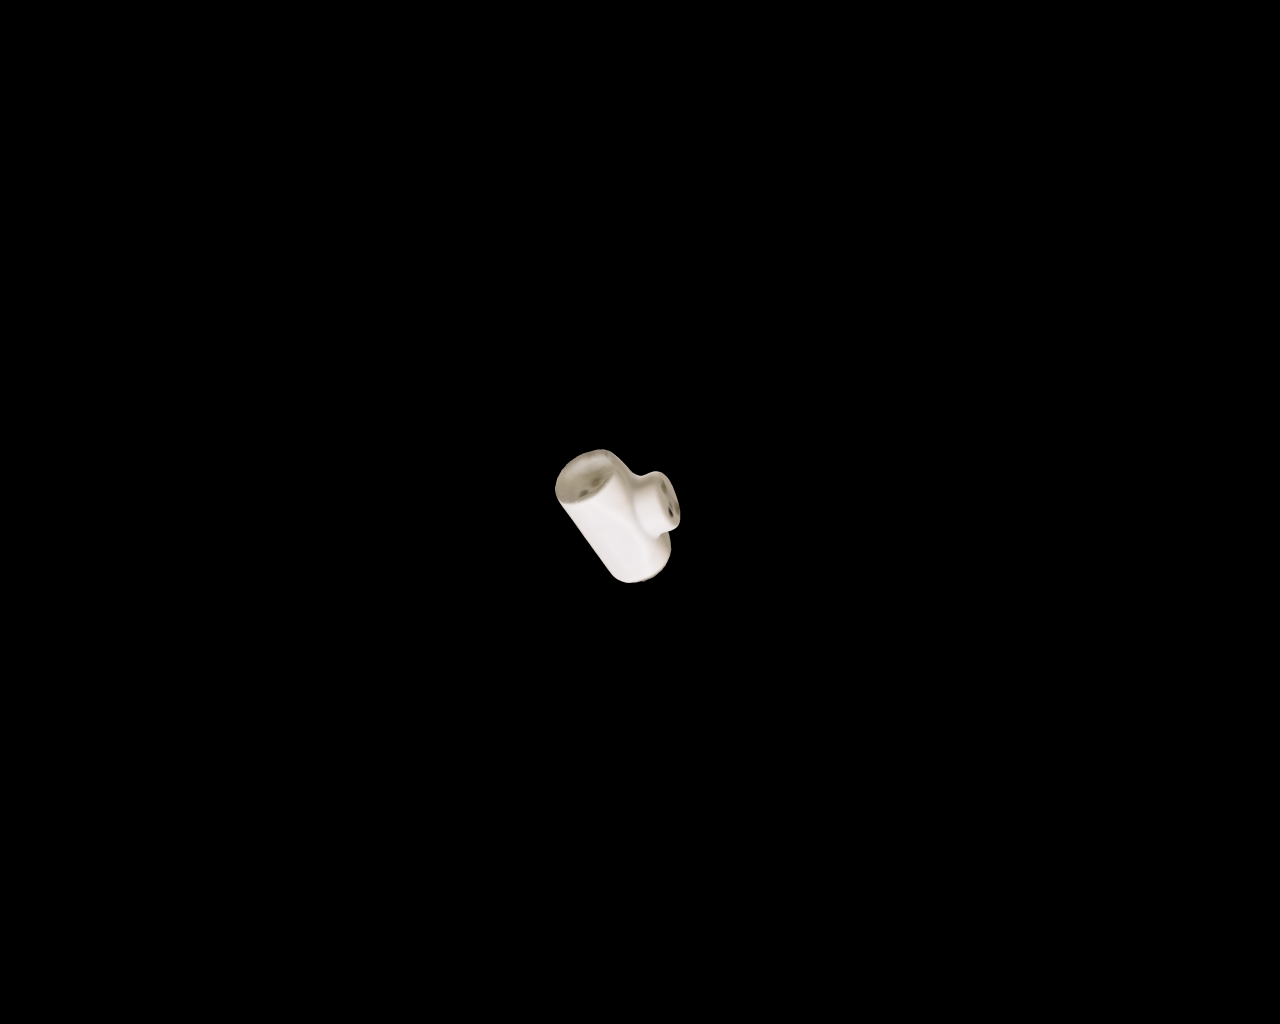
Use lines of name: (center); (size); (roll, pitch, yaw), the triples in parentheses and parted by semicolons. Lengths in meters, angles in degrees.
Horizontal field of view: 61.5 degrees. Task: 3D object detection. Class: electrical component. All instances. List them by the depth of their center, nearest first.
electrical component: (0.001, -0.003, 0.650); (0.079, 0.044, 0.077); (-20, -50, 17)
